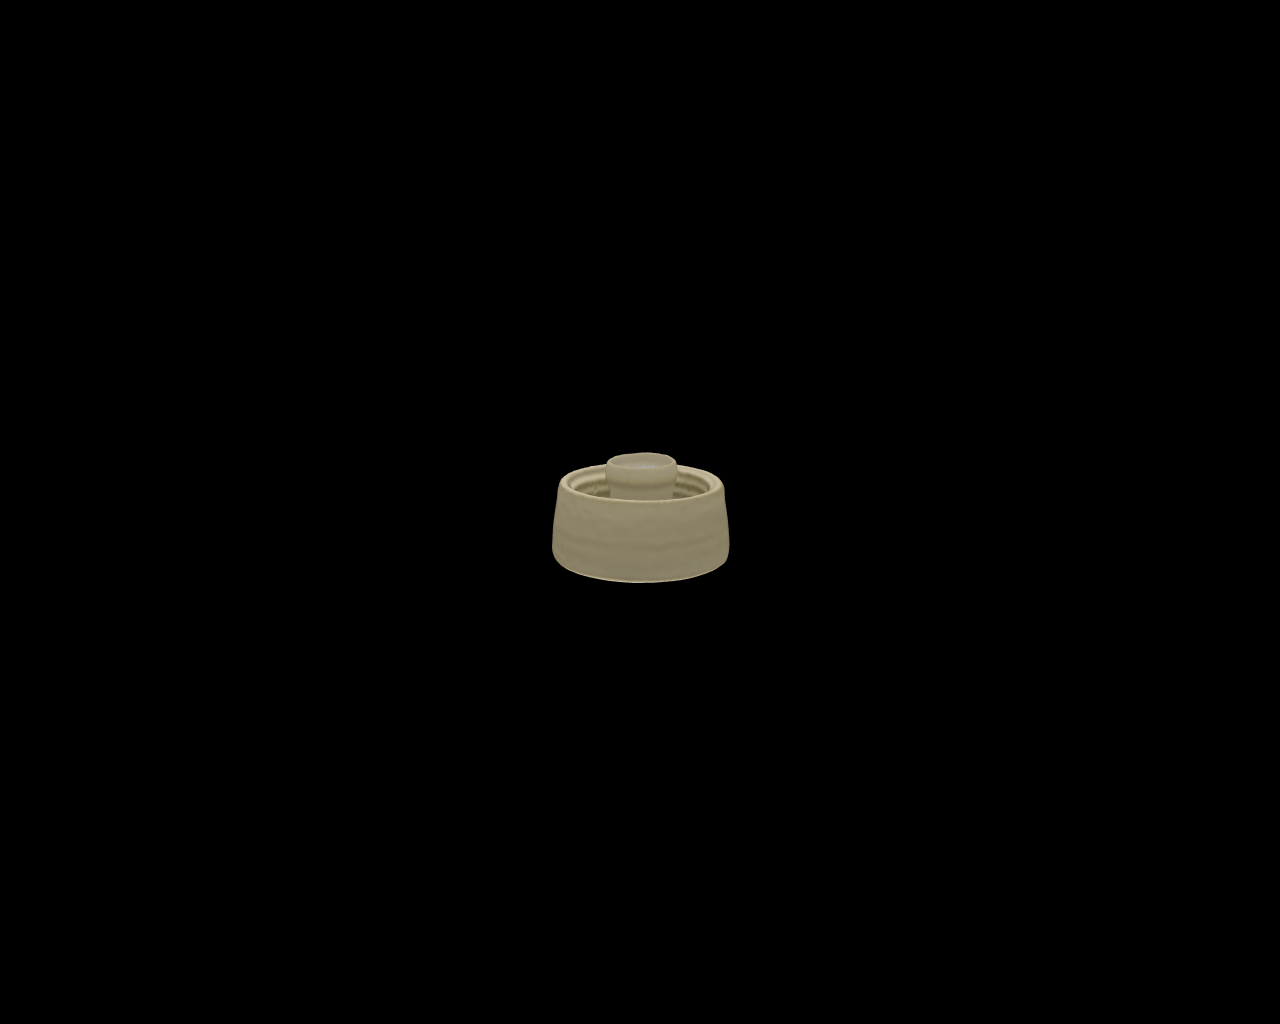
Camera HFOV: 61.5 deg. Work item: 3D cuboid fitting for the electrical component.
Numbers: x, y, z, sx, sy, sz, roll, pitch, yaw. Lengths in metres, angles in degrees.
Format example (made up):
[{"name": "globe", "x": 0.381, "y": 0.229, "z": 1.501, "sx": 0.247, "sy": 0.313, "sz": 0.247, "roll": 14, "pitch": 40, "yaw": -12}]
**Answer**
[{"name": "electrical component", "x": 0.001, "y": -0.003, "z": 0.650, "sx": 0.108, "sy": 0.060, "sz": 0.108, "roll": 0, "pitch": 15, "yaw": 0}]
